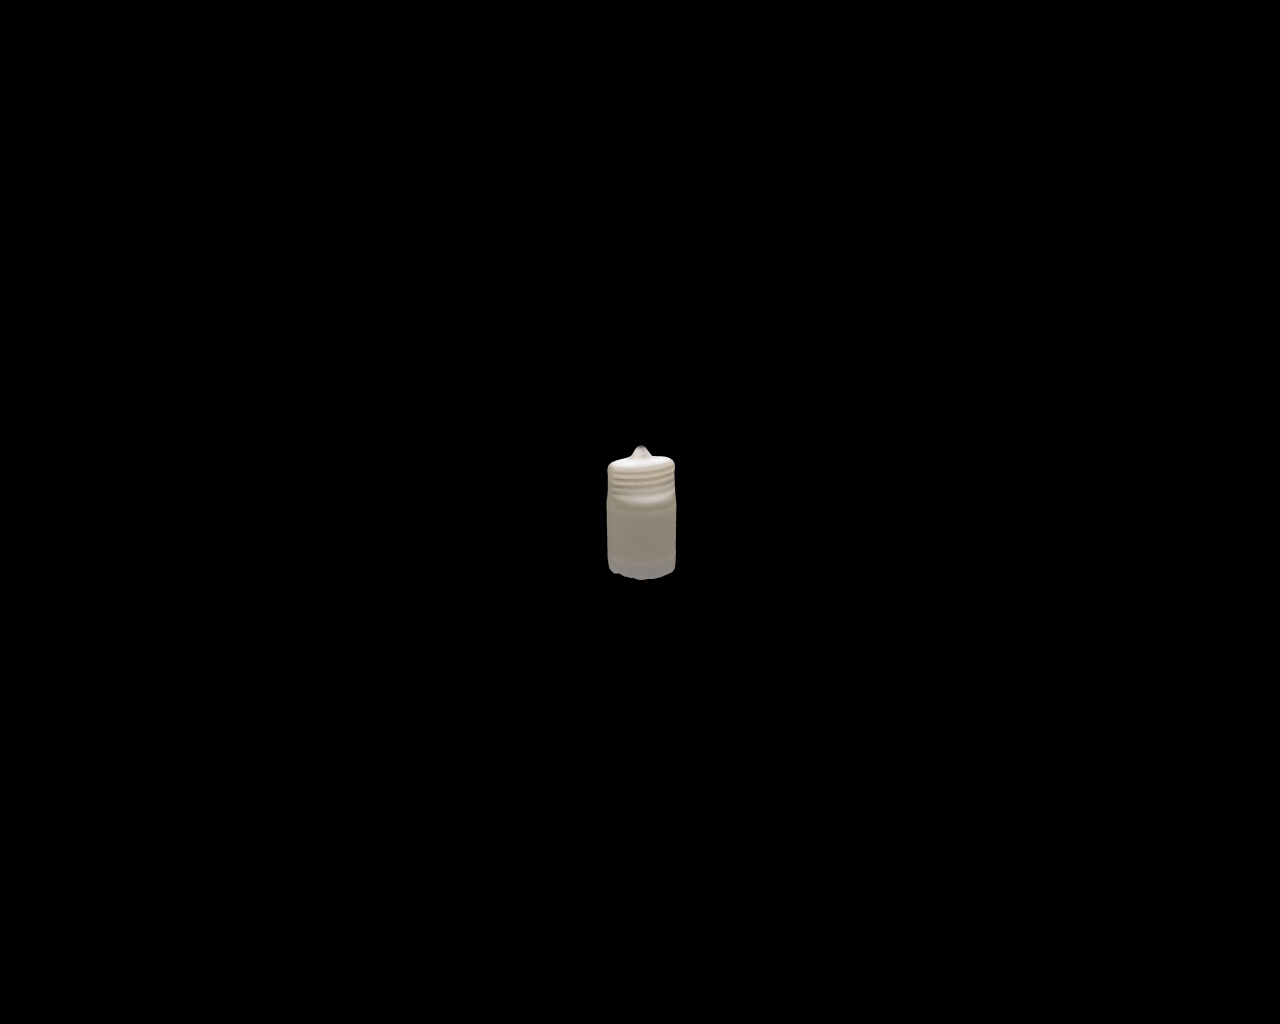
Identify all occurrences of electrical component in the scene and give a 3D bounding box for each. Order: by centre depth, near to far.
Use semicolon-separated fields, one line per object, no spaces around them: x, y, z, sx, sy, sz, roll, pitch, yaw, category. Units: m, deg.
0.001;-0.003;0.650;0.043;0.080;0.043;0;18;0;electrical component
